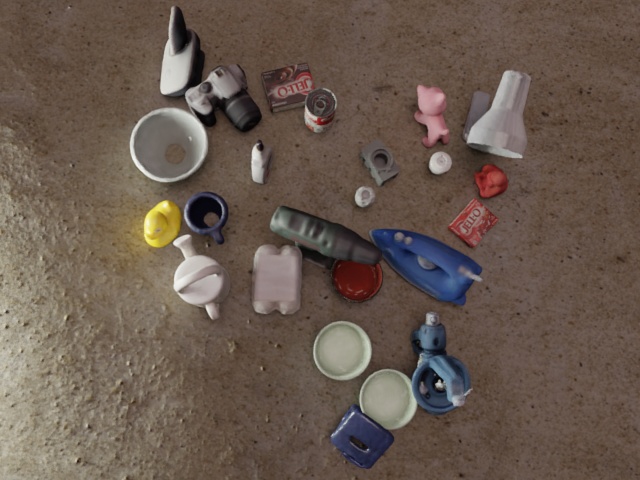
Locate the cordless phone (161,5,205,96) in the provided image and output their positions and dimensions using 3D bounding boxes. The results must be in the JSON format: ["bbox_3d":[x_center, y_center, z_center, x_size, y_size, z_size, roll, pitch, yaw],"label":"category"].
[{"bbox_3d":[-0.311,-0.405,1.238,0.094,0.185,0.147,2,81,-3],"label":"cordless phone"}]

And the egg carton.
[{"bbox_3d":[-0.092,0.084,1.229,0.107,0.069,0.150,1,81,-3],"label":"egg carton"}]

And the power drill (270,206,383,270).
[{"bbox_3d":[0.011,0.004,1.177,0.229,0.208,0.076,22,80,1],"label":"power drill"}]

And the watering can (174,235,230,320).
[{"bbox_3d":[-0.246,0.076,1.158,0.173,0.194,0.101,44,81,4],"label":"watering can"}]

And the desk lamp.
[{"bbox_3d":[0.382,-0.260,1.239,0.118,0.213,0.203,15,80,0],"label":"desk lamp"}]

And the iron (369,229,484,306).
[{"bbox_3d":[0.225,0.035,1.218,0.258,0.141,0.119,29,80,2],"label":"iron"}]

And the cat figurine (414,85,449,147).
[{"bbox_3d":[0.258,-0.285,1.285,0.067,0.117,0.128,-19,82,-6],"label":"cat figurine"}]

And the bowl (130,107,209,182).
[{"bbox_3d":[-0.324,-0.201,1.260,0.167,0.074,0.167,1,81,-3],"label":"bowl"}]

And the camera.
[{"bbox_3d":[-0.205,-0.304,1.270,0.143,0.101,0.137,-36,84,-8],"label":"camera"}]

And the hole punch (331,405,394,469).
[{"bbox_3d":[0.086,0.409,1.175,0.108,0.091,0.101,36,81,3],"label":"hole punch"}]

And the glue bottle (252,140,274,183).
[{"bbox_3d":[-0.124,-0.177,1.217,0.037,0.173,0.078,12,80,-1],"label":"glue bottle"}]

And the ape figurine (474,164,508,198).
[{"bbox_3d":[0.389,-0.133,1.280,0.076,0.092,0.078,24,80,1],"label":"ape figurine"}]

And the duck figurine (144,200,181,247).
[{"bbox_3d":[-0.343,-0.040,1.226,0.077,0.086,0.105,23,80,1],"label":"duck figurine"}]

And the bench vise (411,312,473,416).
[{"bbox_3d":[0.231,0.254,1.143,0.121,0.219,0.207,-22,82,-6],"label":"bench vise"}]

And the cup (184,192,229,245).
[{"bbox_3d":[-0.231,-0.038,1.228,0.092,0.095,0.118,-28,83,-7],"label":"cup"}]
